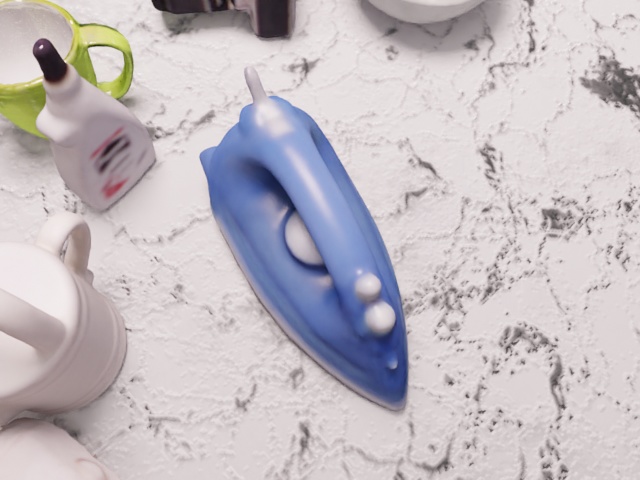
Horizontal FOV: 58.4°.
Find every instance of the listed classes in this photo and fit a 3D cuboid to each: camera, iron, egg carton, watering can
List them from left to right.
[{"bbox_3d":[-0.198,0.059,0.356,0.101,0.194,0.173,0,70,-3],"label":"watering can"},{"bbox_3d":[-0.177,0.194,0.375,0.150,0.069,0.107,34,72,9],"label":"egg carton"},{"bbox_3d":[-0.094,-0.271,0.533,0.137,0.101,0.143,-8,70,-6],"label":"camera"},{"bbox_3d":[0.004,0.001,0.417,0.119,0.141,0.258,-28,74,-12],"label":"iron"}]

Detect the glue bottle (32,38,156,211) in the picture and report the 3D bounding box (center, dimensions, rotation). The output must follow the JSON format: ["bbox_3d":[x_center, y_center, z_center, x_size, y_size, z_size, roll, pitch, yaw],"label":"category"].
[{"bbox_3d":[-0.172,-0.086,0.422,0.037,0.173,0.078,32,72,9],"label":"glue bottle"}]

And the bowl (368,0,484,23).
[{"bbox_3d":[0.097,-0.271,0.557,0.167,0.075,0.167,1,70,-3],"label":"bowl"}]
